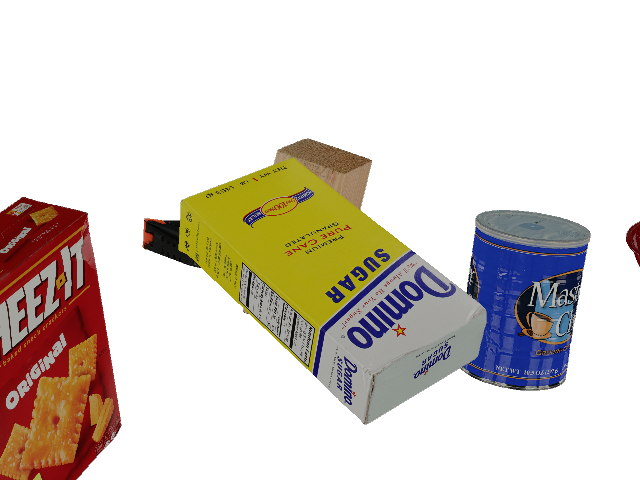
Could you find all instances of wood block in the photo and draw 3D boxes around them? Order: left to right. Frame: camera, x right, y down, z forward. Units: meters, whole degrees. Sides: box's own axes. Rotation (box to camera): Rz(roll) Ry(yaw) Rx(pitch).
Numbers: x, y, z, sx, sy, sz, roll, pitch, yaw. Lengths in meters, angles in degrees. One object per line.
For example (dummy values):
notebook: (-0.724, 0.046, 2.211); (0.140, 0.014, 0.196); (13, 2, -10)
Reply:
wood block: (-0.017, -0.005, 1.269); (0.090, 0.206, 0.090); (20, 22, 18)

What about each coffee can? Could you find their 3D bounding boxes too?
coffee can: (0.184, 0.052, 0.977); (0.103, 0.140, 0.103); (5, 16, -2)

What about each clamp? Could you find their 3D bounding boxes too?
clamp: (-0.053, 0.010, 0.906); (0.210, 0.036, 0.164); (7, 12, 4)

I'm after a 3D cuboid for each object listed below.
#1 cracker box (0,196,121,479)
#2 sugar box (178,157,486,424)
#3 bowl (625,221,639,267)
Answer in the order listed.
cracker box: (-0.227, 0.101, 0.796); (0.072, 0.214, 0.164); (11, 33, 21)
sugar box: (0.003, 0.022, 0.628); (0.093, 0.048, 0.176); (-25, 47, -34)
bowl: (0.410, 0.026, 1.150); (0.162, 0.055, 0.162); (-2, 24, 0)
